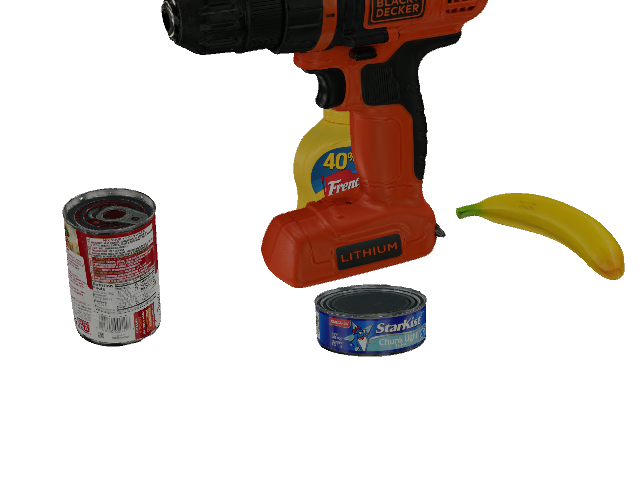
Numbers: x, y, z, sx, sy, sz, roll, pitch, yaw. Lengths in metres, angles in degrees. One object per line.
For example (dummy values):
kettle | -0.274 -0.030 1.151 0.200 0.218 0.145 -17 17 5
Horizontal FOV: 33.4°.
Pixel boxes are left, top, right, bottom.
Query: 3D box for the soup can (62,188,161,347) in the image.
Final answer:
soup can | -0.156 0.021 0.808 0.068 0.102 0.068 1 29 -1

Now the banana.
banana | 0.224 -0.009 1.026 0.069 0.037 0.198 -38 37 -24

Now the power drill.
power drill | 0.005 -0.068 0.591 0.184 0.188 0.057 -12 34 -22

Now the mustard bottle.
mustard bottle | 0.019 -0.064 1.099 0.096 0.192 0.058 -5 21 -24

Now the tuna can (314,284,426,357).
tuna can | 0.038 0.060 0.816 0.086 0.034 0.086 -2 12 0
